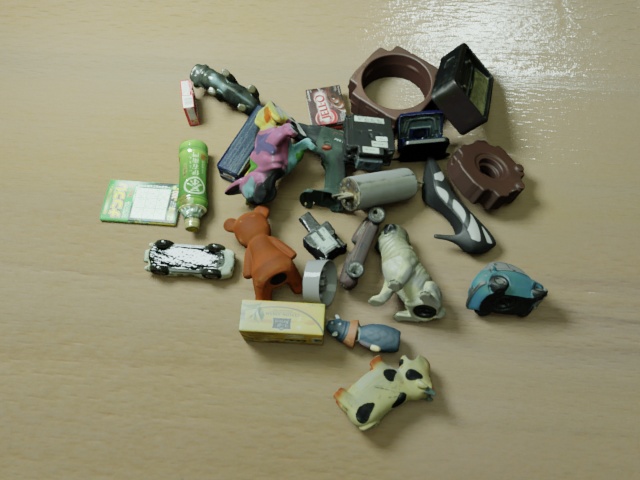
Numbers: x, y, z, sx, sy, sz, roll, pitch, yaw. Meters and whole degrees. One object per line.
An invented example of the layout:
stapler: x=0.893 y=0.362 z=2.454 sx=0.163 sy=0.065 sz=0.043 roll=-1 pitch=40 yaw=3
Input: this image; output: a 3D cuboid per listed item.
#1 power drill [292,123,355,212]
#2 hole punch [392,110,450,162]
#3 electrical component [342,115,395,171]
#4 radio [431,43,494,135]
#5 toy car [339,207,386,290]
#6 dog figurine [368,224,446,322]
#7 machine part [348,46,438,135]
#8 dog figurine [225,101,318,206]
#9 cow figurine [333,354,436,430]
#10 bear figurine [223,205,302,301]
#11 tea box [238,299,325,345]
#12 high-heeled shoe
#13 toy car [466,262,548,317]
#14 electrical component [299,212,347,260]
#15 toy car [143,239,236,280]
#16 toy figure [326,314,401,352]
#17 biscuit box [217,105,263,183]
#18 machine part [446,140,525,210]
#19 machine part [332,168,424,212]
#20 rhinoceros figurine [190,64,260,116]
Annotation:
power drill: x=0.009 y=-0.173 z=1.266 sx=0.232 sy=0.086 sz=0.207 roll=12 pitch=59 yaw=3
hole punch: x=0.239 y=-0.241 z=1.267 sx=0.142 sy=0.115 sz=0.092 roll=-7 pitch=73 yaw=-1
electrical component: x=0.109 y=-0.219 z=1.220 sx=0.115 sy=0.058 sz=0.134 roll=5 pitch=55 yaw=-4
radio: x=0.342 y=-0.364 z=1.279 sx=0.131 sy=0.073 sz=0.230 roll=43 pitch=41 yaw=-20
toy car: x=0.090 y=0.014 z=1.168 sx=0.053 sy=0.089 sz=0.202 roll=21 pitch=69 yaw=5
dog figurine: x=0.197 y=0.065 z=1.150 sx=0.172 sy=0.121 sz=0.190 roll=34 pitch=46 yaw=-20
machine part: x=0.187 y=-0.369 z=1.343 sx=0.201 sy=0.087 sz=0.201 roll=35 pitch=72 yaw=15
dog figurine: x=-0.128 y=-0.181 z=1.218 sx=0.219 sy=0.108 sz=0.192 roll=-45 pitch=54 yaw=11
cow figurine: x=0.138 y=0.293 z=1.047 sx=0.195 sy=0.085 sz=0.127 roll=-35 pitch=64 yaw=-17
bear figurine: x=-0.126 y=0.030 z=1.165 sx=0.120 sy=0.131 sz=0.196 roll=-26 pitch=50 yaw=-12
tea box: x=-0.075 y=0.169 z=1.096 sx=0.170 sy=0.098 sz=0.068 roll=4 pitch=66 yaw=0
high-heeled shoe: x=0.316 y=-0.084 z=1.223 sx=0.145 sy=0.086 sz=0.249 roll=3 pitch=65 yaw=-9
toy car: x=0.385 y=0.095 z=1.126 sx=0.162 sy=0.109 sz=0.103 roll=4 pitch=49 yaw=-7
electrical component: x=-0.002 y=-0.004 z=1.199 sx=0.075 sy=0.047 sz=0.119 roll=-38 pitch=71 yaw=-16
toy car: x=-0.286 y=0.044 z=1.177 sx=0.202 sy=0.056 sz=0.073 roll=4 pitch=72 yaw=3
toy figure: x=0.087 y=0.196 z=1.104 sx=0.155 sy=0.064 sz=0.057 roll=9 pitch=103 yaw=9
biscuit box: x=-0.168 y=-0.229 z=1.296 sx=0.063 sy=0.059 sz=0.202 roll=25 pitch=69 yaw=12
machine part: x=0.383 y=-0.153 z=1.234 sx=0.179 sy=0.056 sz=0.179 roll=9 pitch=54 yaw=-13
machine part: x=0.131 y=-0.114 z=1.196 sx=0.243 sy=0.079 sz=0.079 roll=-14 pitch=64 yaw=-31
rhinoceros figurine: x=-0.235 y=-0.379 z=1.340 sx=0.190 sy=0.112 sz=0.073 roll=28 pitch=97 yaw=-1
